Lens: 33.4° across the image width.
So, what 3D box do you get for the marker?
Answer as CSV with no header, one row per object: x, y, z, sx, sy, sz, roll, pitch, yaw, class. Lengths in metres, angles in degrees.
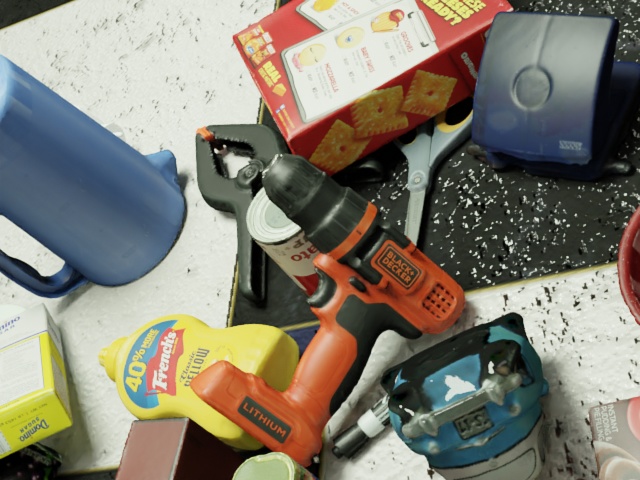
0.057,0.119,0.787,0.121,0.020,0.020,-41,45,2,marker

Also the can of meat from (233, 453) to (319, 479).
-0.021,0.206,0.731,0.058,0.083,0.102,-16,51,24,can of meat

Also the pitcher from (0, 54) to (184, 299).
-0.249,-0.054,0.966,0.145,0.242,0.149,-11,60,26,pitcher

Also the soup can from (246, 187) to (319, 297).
-0.006,0.001,0.858,0.069,0.102,0.068,-18,49,22,soup can

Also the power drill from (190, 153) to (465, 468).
-0.009,0.055,0.777,0.187,0.184,0.057,-52,12,-5,power drill

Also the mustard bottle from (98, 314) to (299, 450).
-0.113,0.109,0.882,0.192,0.058,0.096,5,66,37,mustard bottle

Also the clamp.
-0.059,-0.043,0.973,0.164,0.036,0.210,-50,48,-8,clamp

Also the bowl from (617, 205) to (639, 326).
0.278,0.019,0.684,0.162,0.055,0.162,-18,50,23,bowl

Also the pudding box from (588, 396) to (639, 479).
0.217,0.146,0.643,0.090,0.039,0.113,-18,50,22,pudding box

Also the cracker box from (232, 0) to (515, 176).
0.048,-0.166,0.938,0.213,0.072,0.164,-29,48,2,cracker box

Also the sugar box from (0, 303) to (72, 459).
-0.274,0.125,0.943,0.093,0.048,0.176,-24,23,-6,sugar box

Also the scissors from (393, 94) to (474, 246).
0.100,-0.060,0.891,0.096,0.016,0.202,-21,49,20,scissors

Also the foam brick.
-0.099,0.167,0.767,0.051,0.078,0.053,-9,51,29,foam brick
